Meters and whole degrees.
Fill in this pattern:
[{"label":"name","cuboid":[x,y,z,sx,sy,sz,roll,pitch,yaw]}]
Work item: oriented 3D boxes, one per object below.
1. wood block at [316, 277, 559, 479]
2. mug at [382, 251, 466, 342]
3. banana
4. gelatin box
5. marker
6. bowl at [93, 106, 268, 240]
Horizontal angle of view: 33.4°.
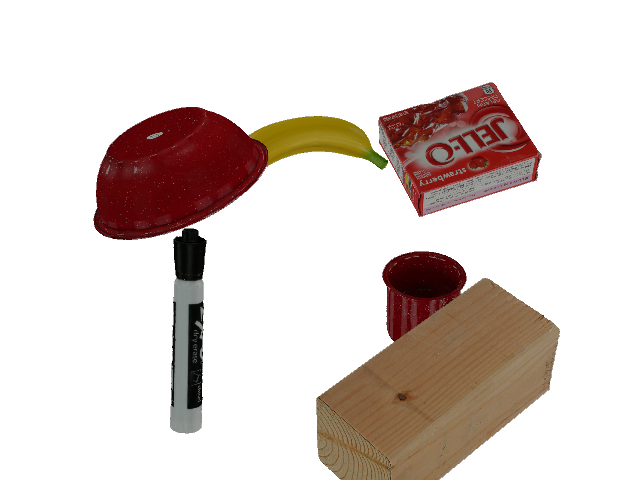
[{"label":"wood block","cuboid":[0.102,0.133,0.927,0.205,0.090,0.091,-32,50,-28]},{"label":"mug","cuboid":[0.124,0.076,1.197,0.093,0.081,0.117,-25,41,-31]},{"label":"banana","cuboid":[-0.021,-0.099,1.109,0.197,0.037,0.070,-9,46,-31]},{"label":"gelatin box","cuboid":[0.093,-0.063,0.720,0.089,0.073,0.030,-18,-36,-9]},{"label":"marker","cuboid":[-0.077,0.053,0.621,0.020,0.121,0.020,3,13,-1]},{"label":"bowl","cuboid":[-0.128,-0.067,0.903,0.162,0.055,0.162,-17,29,10]}]
